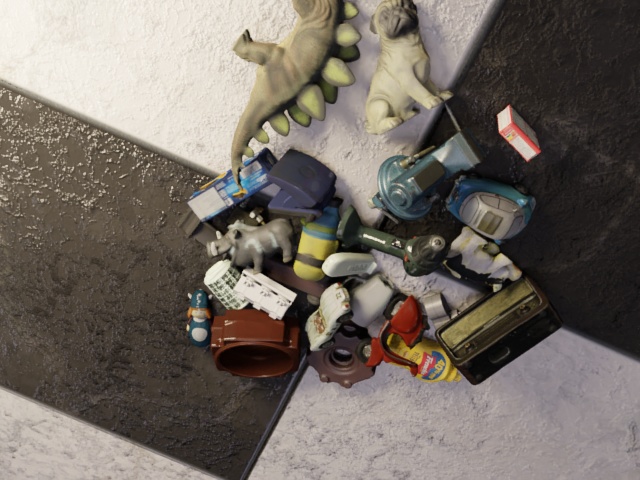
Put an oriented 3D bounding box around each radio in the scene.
[{"bbox_3d":[0.355,0.177,1.075,0.229,0.131,0.073,-39,113,11],"label":"radio"}]

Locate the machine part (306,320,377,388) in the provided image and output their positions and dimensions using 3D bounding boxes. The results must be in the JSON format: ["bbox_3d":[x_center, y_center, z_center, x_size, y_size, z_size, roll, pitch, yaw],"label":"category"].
[{"bbox_3d":[0.054,0.271,1.279,0.179,0.056,0.179,5,120,9],"label":"machine part"}]

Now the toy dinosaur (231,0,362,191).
[{"bbox_3d":[-0.053,-0.291,0.925,0.198,0.105,0.471,38,116,-12],"label":"toy dinosaur"}]

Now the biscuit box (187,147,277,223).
[{"bbox_3d":[-0.175,-0.111,1.095,0.203,0.063,0.059,-26,111,24],"label":"biscuit box"}]

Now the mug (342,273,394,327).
[{"bbox_3d":[0.102,0.116,1.168,0.109,0.081,0.107,45,111,2],"label":"mug"}]

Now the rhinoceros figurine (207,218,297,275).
[{"bbox_3d":[-0.139,0.008,1.098,0.190,0.073,0.112,-15,119,14],"label":"rhinoceros figurine"}]

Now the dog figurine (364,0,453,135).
[{"bbox_3d":[0.115,-0.291,0.914,0.172,0.121,0.190,-27,98,21],"label":"dog figurine"}]

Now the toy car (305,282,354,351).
[{"bbox_3d":[0.017,0.169,1.159,0.056,0.073,0.201,-2,143,-24],"label":"toy car"}]

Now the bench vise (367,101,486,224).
[{"bbox_3d":[0.172,-0.114,0.973,0.129,0.223,0.240,45,150,-10],"label":"bench vise"}]

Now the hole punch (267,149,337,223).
[{"bbox_3d":[-0.035,-0.107,1.024,0.116,0.142,0.092,11,128,18],"label":"hole punch"}]

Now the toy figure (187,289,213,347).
[{"bbox_3d":[-0.290,0.191,1.309,0.064,0.058,0.154,-14,126,-29],"label":"toy figure"}]

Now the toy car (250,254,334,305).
[{"bbox_3d":[-0.060,0.075,1.187,0.202,0.053,0.089,20,119,5],"label":"toy car"}]

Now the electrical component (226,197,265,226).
[{"bbox_3d":[-0.157,-0.039,1.145,0.078,0.045,0.102,38,121,-13],"label":"electrical component"}]

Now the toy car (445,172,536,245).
[{"bbox_3d":[0.319,-0.054,0.997,0.162,0.103,0.109,22,122,-3],"label":"toy car"}]

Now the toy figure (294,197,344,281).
[{"bbox_3d":[-0.006,-0.005,1.093,0.082,0.089,0.180,26,110,28],"label":"toy figure"}]

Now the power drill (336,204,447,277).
[{"bbox_3d":[0.140,0.001,1.031,0.207,0.232,0.086,16,78,14],"label":"power drill"}]

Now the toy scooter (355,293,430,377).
[{"bbox_3d":[0.175,0.213,1.153,0.135,0.075,0.184,35,86,15],"label":"toy scooter"}]

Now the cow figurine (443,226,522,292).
[{"bbox_3d":[0.321,0.052,1.057,0.167,0.068,0.098,33,104,-25],"label":"cow figurine"}]

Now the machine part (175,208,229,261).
[{"bbox_3d":[-0.246,-0.016,1.184,0.139,0.039,0.084,40,115,-10],"label":"machine part"}]

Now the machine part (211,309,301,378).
[{"bbox_3d":[-0.145,0.244,1.241,0.202,0.087,0.200,2,143,0],"label":"machine part"}]
